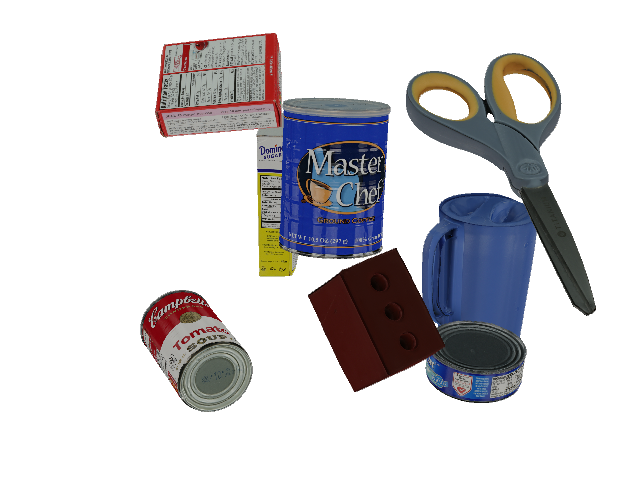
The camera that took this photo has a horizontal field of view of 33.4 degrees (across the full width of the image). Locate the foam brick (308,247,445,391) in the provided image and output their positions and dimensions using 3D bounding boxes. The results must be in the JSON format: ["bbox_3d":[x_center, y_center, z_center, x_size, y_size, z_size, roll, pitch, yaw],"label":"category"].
[{"bbox_3d":[0.038,0.055,0.731,0.052,0.078,0.051,-22,-9,-34],"label":"foam brick"}]

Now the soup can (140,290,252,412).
[{"bbox_3d":[-0.109,0.095,0.924,0.068,0.068,0.102,0,23,-28],"label":"soup can"}]

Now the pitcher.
[{"bbox_3d":[0.211,0.067,1.440,0.149,0.243,0.145,4,21,7],"label":"pitcher"}]

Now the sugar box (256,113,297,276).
[{"bbox_3d":[-0.050,-0.054,1.261,0.048,0.176,0.093,0,23,5],"label":"sugar box"}]

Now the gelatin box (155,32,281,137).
[{"bbox_3d":[-0.073,-0.113,0.779,0.089,0.073,0.030,-5,-39,4],"label":"gelatin box"}]

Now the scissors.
[{"bbox_3d":[0.089,-0.038,0.558,0.096,0.016,0.201,4,43,6],"label":"scissors"}]

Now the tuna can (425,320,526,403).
[{"bbox_3d":[0.135,0.105,0.933,0.086,0.034,0.086,2,26,-1],"label":"tuna can"}]

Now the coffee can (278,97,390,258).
[{"bbox_3d":[0.013,-0.062,1.030,0.103,0.140,0.103,2,13,-1],"label":"coffee can"}]
